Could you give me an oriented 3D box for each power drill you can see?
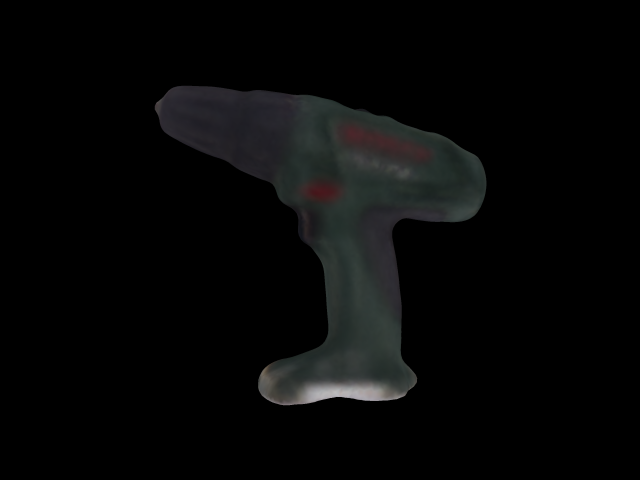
[{"bbox_3d":[0.004,0.001,0.400,0.230,0.208,0.075,0,0,-13],"label":"power drill"}]
